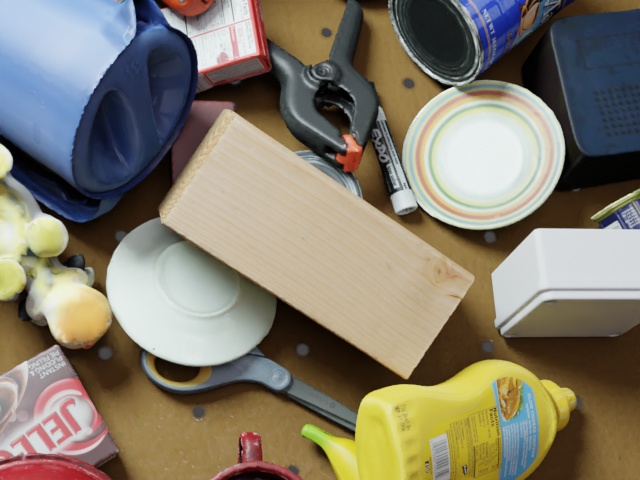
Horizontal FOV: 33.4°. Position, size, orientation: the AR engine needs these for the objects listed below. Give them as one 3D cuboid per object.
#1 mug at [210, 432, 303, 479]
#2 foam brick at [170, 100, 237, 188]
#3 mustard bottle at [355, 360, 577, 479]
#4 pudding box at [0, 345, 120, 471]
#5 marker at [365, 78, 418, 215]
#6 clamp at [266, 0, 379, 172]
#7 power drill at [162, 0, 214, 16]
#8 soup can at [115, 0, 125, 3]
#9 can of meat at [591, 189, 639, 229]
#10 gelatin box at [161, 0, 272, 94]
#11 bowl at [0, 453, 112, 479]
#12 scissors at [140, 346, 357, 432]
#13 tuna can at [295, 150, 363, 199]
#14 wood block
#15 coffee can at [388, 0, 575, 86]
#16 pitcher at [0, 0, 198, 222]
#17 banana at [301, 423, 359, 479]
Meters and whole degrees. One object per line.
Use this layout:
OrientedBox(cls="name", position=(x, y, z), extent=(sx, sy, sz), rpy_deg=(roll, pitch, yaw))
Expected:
OrientedBox(cls="mug", position=(-0.049, 0.193, 0.742), extent=(0.093, 0.081, 0.117), rpy_deg=(-2, 73, -11))
OrientedBox(cls="foam brick", position=(-0.092, -0.064, 0.835), extent=(0.051, 0.053, 0.078), rpy_deg=(0, 71, -10))
OrientedBox(cls="mustard bottle", position=(0.117, 0.139, 0.784), extent=(0.191, 0.058, 0.096), rpy_deg=(-11, 99, -33))
OrientedBox(cls="pudding box", position=(-0.211, 0.141, 0.754), extent=(0.113, 0.039, 0.090), rpy_deg=(-30, 81, -17))
OrientedBox(cls="marker", position=(0.053, -0.079, 0.883), extent=(0.020, 0.020, 0.121), rpy_deg=(-14, 74, -14))
OrientedBox(cls="clamp", position=(-0.010, -0.129, 0.865), extent=(0.120, 0.039, 0.171), rpy_deg=(-9, 55, -4))
OrientedBox(cls="power drill", position=(-0.110, -0.294, 0.861), extent=(0.185, 0.057, 0.188), rpy_deg=(41, 96, 23))
OrientedBox(cls="soup can", position=(-0.198, -0.202, 0.854), extent=(0.102, 0.068, 0.068), rpy_deg=(40, 70, 5))
OrientedBox(cls="can of meat", position=(0.289, -0.007, 0.877), extent=(0.102, 0.057, 0.084), rpy_deg=(-24, 80, -22))
OrientedBox(cls="gelatin box", position=(-0.088, -0.160, 0.859), extent=(0.089, 0.030, 0.073), rpy_deg=(-15, 66, 12))
OrientedBox(cls="bowl", position=(-0.187, 0.224, 0.698), extent=(0.162, 0.055, 0.162), rpy_deg=(1, 87, -20))
OrientedBox(cls="scissors", position=(-0.051, 0.113, 0.802), extent=(0.202, 0.016, 0.096), rpy_deg=(43, 69, 7))
OrientedBox(cls="tuna can", position=(-0.009, -0.027, 0.847), extent=(0.086, 0.034, 0.086), rpy_deg=(3, 72, -10))
OrientedBox(cls="wood block", position=(-0.005, 0.001, 0.771), extent=(0.206, 0.090, 0.091), rpy_deg=(33, 92, -14))
OrientedBox(cls="coffee can", position=(0.142, -0.209, 0.892), extent=(0.140, 0.103, 0.103), rpy_deg=(-39, 82, -22))
OrientedBox(cls="pitcher", position=(-0.223, -0.131, 0.783), extent=(0.243, 0.145, 0.149), rpy_deg=(30, 80, 19))
OrientedBox(cls="banana", position=(0.026, 0.231, 0.770), extent=(0.069, 0.037, 0.198), rpy_deg=(-6, 71, 6))
